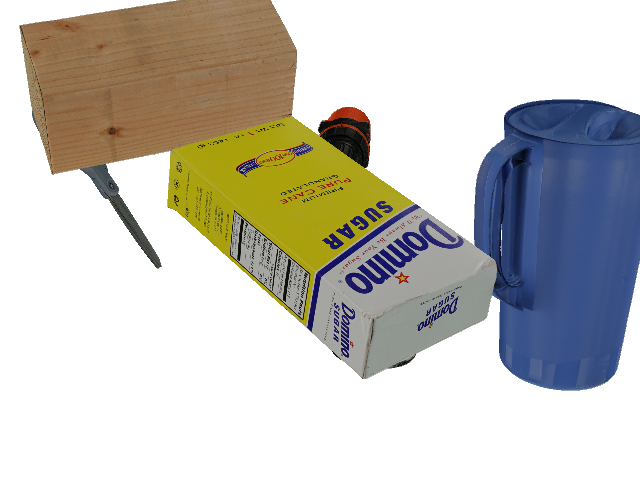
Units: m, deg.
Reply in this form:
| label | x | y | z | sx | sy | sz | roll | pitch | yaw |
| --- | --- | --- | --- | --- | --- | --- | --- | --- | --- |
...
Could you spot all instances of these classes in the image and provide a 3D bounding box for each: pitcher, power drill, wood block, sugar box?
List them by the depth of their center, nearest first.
| label | x | y | z | sx | sy | sz | roll | pitch | yaw |
| --- | --- | --- | --- | --- | --- | --- | --- | --- | --- |
| sugar box | 0.002 | -0.005 | 0.585 | 0.093 | 0.048 | 0.176 | -22 | 42 | -36 |
| wood block | -0.132 | -0.134 | 0.885 | 0.205 | 0.090 | 0.091 | -13 | -37 | -17 |
| pitcher | 0.210 | 0.007 | 0.932 | 0.149 | 0.243 | 0.145 | 6 | 23 | 11 |
| power drill | 0.023 | -0.026 | 1.051 | 0.057 | 0.188 | 0.184 | 4 | 21 | 6 |

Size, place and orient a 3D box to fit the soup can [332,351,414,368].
| label | x | y | z | sx | sy | sz | roll | pitch | yaw |
| --- | --- | --- | --- | --- | --- | --- | --- | --- | --- |
| soup can | 0.043 | 0.036 | 0.794 | 0.068 | 0.102 | 0.068 | 3 | 20 | -1 |

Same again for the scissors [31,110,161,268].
| label | x | y | z | sx | sy | sz | roll | pitch | yaw |
| --- | --- | --- | --- | --- | --- | --- | --- | --- | --- |
| scissors | -0.216 | -0.070 | 1.094 | 0.016 | 0.201 | 0.096 | -26 | 27 | 28 |
